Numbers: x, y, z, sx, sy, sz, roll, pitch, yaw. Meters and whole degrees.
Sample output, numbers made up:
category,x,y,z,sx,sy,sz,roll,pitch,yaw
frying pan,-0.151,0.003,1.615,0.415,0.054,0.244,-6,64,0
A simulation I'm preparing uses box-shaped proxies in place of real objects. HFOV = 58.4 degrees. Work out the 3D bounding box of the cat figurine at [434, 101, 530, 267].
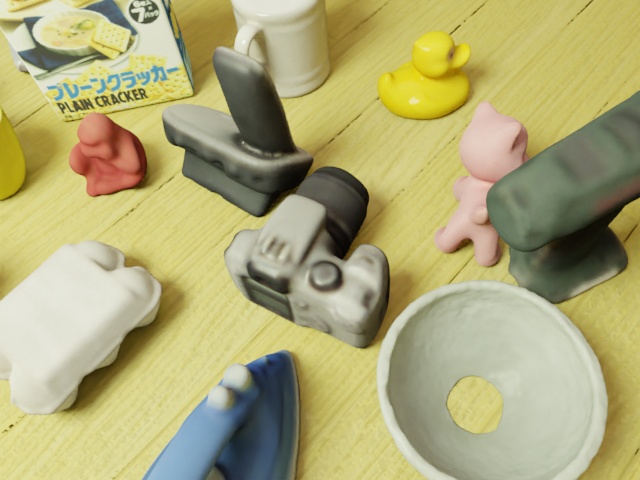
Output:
category,x,y,z,sx,sy,sz,roll,pitch,yaw
cat figurine,0.154,-0.058,0.524,0.067,0.118,0.128,15,62,12

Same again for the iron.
category,x,y,z,sx,sy,sz,roll,pitch,yaw
iron,-0.085,0.169,0.393,0.118,0.141,0.258,18,63,14

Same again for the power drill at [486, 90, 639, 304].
category,x,y,z,sx,sy,sz,roll,pitch,yaw
power drill,0.231,-0.038,0.455,0.230,0.208,0.075,-25,61,-11

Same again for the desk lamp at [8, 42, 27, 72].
category,x,y,z,sx,sy,sz,roll,pitch,yaw
desk lamp,-0.366,-0.350,0.670,0.118,0.214,0.203,-24,61,-10

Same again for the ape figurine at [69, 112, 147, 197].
category,x,y,z,sx,sy,sz,roll,pitch,yaw
ape figurine,-0.217,-0.092,0.581,0.077,0.092,0.076,26,65,18

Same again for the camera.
category,x,y,z,sx,sy,sz,roll,pitch,yaw
camera,0.005,0.002,0.508,0.143,0.101,0.137,23,64,16

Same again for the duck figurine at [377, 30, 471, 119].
category,x,y,z,sx,sy,sz,roll,pitch,yaw
duck figurine,0.114,-0.184,0.618,0.104,0.086,0.077,-9,60,-2

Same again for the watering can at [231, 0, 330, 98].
category,x,y,z,sx,sy,sz,roll,pitch,yaw
watering can,-0.043,-0.261,0.610,0.101,0.194,0.173,2,60,5

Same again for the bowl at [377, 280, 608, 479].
category,x,y,z,sx,sy,sz,roll,pitch,yaw
bowl,0.126,0.120,0.447,0.167,0.075,0.167,-1,60,3

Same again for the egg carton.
category,x,y,z,sx,sy,sz,roll,pitch,yaw
egg carton,-0.217,0.072,0.499,0.107,0.069,0.150,32,66,20

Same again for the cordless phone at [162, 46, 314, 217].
category,x,y,z,sx,sy,sz,roll,pitch,yaw
cordless phone,-0.086,-0.121,0.536,0.147,0.185,0.094,25,64,17
